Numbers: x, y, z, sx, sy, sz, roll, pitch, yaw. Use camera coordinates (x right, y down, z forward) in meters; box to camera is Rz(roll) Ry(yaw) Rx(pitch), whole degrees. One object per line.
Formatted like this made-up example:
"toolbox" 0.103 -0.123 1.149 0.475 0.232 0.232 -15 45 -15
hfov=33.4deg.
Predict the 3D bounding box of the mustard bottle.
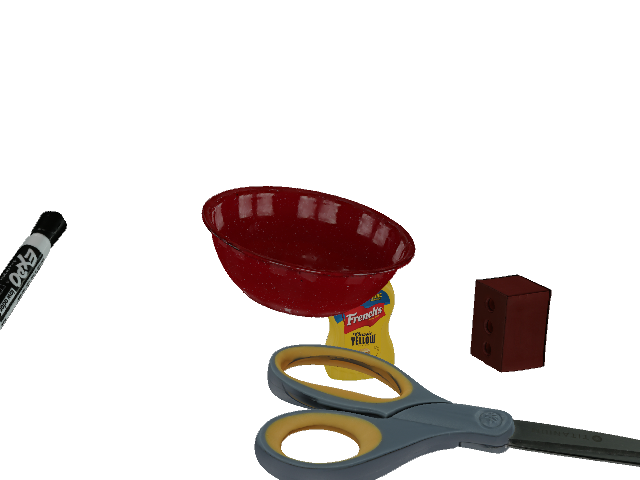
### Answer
"mustard bottle" 0.053 0.093 1.446 0.096 0.192 0.058 -5 22 -10

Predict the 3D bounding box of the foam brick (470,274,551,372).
"foam brick" 0.177 0.077 0.999 0.051 0.078 0.053 -7 18 -27

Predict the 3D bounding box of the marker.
"marker" -0.188 0.021 0.665 0.020 0.020 0.121 0 37 15

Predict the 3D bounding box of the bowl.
"bowl" -0.013 0.013 0.803 0.162 0.055 0.162 10 21 -4

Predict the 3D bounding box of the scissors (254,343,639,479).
"scissors" 0.059 0.091 0.459 0.202 0.016 0.096 16 34 23
